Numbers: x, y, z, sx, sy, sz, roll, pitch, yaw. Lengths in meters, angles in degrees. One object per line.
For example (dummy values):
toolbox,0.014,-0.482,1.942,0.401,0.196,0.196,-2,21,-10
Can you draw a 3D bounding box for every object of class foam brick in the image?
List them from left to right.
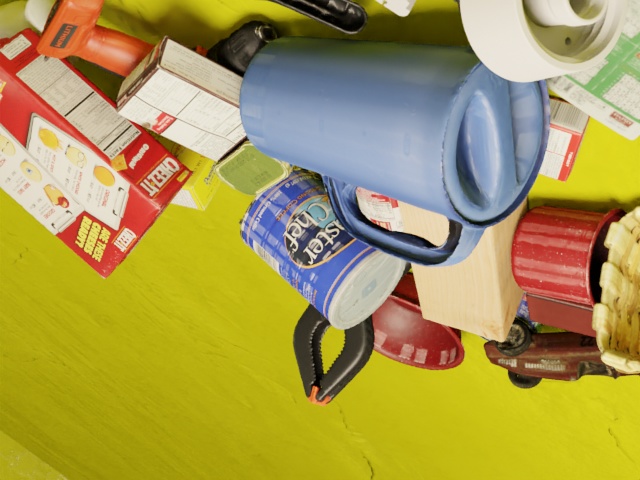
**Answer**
foam brick,0.249,0.055,1.048,0.078,0.053,0.051,14,150,26

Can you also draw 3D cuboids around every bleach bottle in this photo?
bleach bottle,-0.316,-0.203,1.100,0.102,0.068,0.251,45,145,-24

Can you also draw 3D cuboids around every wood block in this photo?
wood block,0.141,-0.001,1.007,0.091,0.090,0.206,15,151,22

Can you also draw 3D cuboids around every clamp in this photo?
clamp,-0.044,-0.207,0.848,0.172,0.039,0.120,27,175,46
clamp,0.031,0.072,1.132,0.165,0.210,0.036,1,166,31

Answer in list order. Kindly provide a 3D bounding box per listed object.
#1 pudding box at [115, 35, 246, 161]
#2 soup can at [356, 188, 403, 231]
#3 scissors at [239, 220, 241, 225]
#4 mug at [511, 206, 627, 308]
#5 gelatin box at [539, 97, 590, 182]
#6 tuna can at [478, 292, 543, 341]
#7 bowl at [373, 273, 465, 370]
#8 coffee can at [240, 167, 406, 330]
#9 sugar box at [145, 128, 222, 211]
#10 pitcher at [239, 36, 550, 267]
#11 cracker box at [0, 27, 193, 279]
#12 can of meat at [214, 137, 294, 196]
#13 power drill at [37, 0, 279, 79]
pudding box,-0.113,-0.124,0.953,0.113,0.039,0.090,24,145,-27
soup can,0.065,-0.056,1.003,0.069,0.068,0.102,15,151,23
scissors,-0.008,0.001,1.207,0.202,0.096,0.016,44,-166,32
mug,0.233,0.014,0.968,0.082,0.093,0.117,10,-175,40
gelatin box,0.173,-0.091,0.888,0.089,0.030,0.073,21,153,13
tuna can,0.200,0.083,1.159,0.086,0.033,0.086,21,152,12
bowl,0.099,0.084,1.229,0.162,0.055,0.162,21,152,12
coffee can,0.003,0.007,1.081,0.140,0.102,0.103,41,160,26
sugar box,-0.180,-0.092,1.132,0.176,0.093,0.048,13,148,24
pitcher,0.048,-0.088,0.856,0.243,0.149,0.145,17,148,43
cracker box,-0.249,-0.083,1.062,0.213,0.072,0.164,42,141,-5
can of meat,-0.049,-0.097,1.018,0.057,0.084,0.102,36,152,-16
power drill,-0.148,-0.176,0.967,0.187,0.057,0.185,26,149,-22
